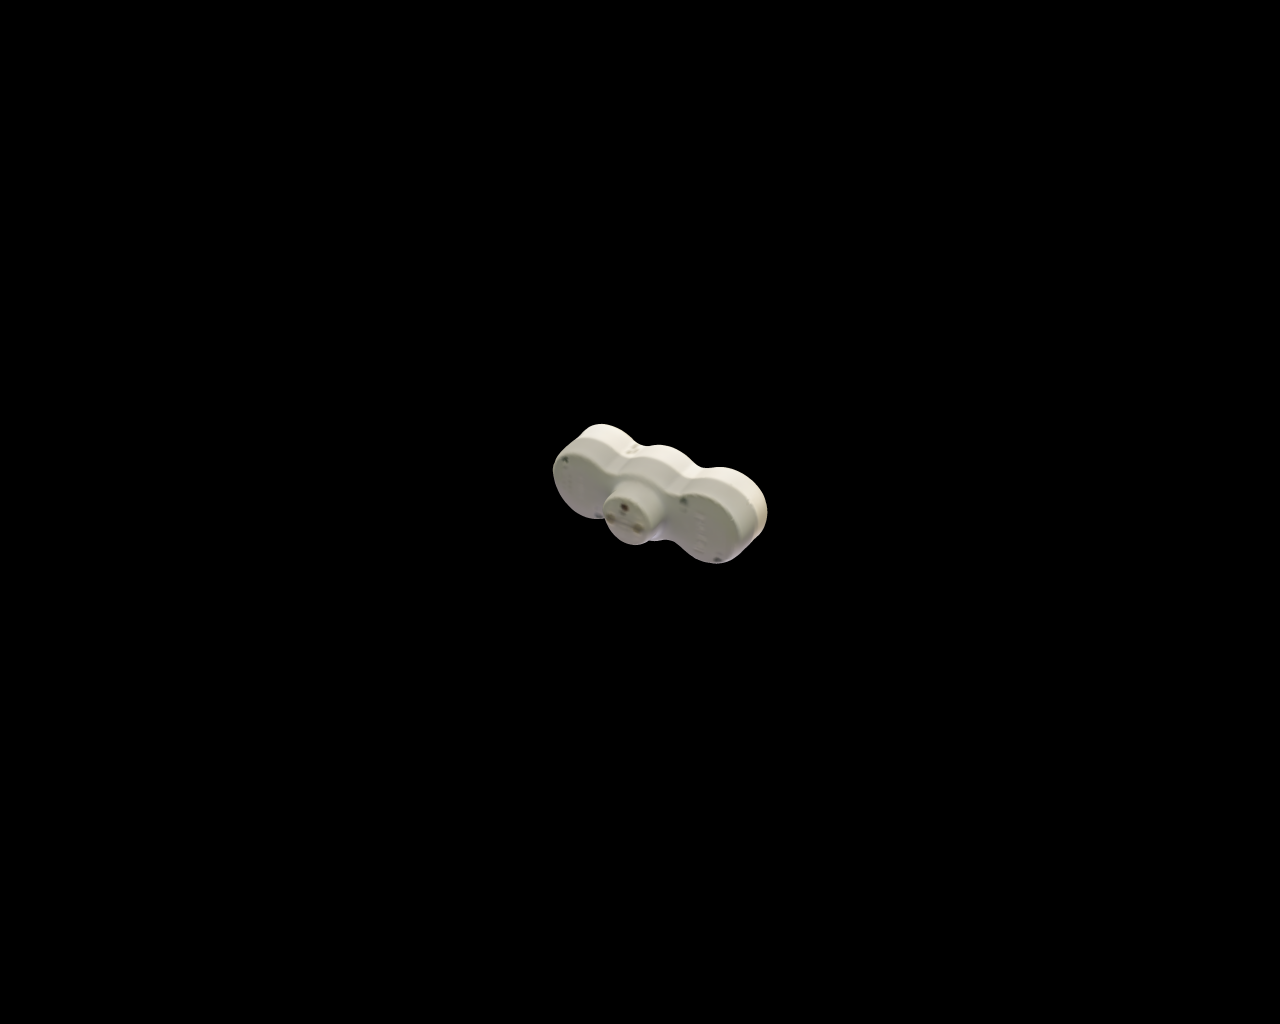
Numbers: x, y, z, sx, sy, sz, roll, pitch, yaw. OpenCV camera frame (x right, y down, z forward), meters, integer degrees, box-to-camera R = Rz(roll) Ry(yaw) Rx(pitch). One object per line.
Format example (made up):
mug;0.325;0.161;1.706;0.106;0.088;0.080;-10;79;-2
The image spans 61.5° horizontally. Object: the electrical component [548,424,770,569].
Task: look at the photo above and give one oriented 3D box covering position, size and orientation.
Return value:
electrical component;0.001;-0.003;0.650;0.138;0.052;0.074;21;41;26
